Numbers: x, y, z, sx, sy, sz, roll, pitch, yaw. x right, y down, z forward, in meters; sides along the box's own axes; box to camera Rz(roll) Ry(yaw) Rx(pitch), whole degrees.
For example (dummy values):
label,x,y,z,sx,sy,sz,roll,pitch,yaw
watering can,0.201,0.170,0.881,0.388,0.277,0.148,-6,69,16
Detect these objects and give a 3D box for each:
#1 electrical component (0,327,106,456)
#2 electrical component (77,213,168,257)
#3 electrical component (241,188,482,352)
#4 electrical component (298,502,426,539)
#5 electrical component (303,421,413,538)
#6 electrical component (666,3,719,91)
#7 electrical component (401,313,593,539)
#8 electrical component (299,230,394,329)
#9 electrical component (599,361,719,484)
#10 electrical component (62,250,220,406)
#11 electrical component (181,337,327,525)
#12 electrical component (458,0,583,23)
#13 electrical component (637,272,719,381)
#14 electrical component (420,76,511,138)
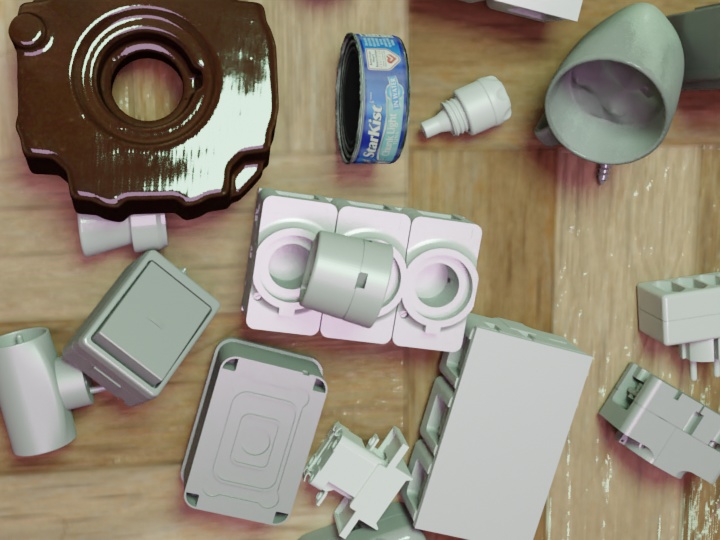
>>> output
label,x,y,z,sx,sy,sz,roll,pitch,yaw
electrical component,-0.205,0.078,0.729,0.079,0.044,0.077,-13,103,-7
electrical component,-0.157,-0.033,0.715,0.055,0.045,0.045,-5,102,-9
electrical component,0.000,0.000,0.740,0.150,0.061,0.089,7,100,-11
electrical component,0.003,0.216,0.784,0.095,0.059,0.053,-19,103,-6
electrical component,-0.003,0.146,0.779,0.064,0.042,0.081,34,93,-13
electrical component,0.280,-0.158,0.734,0.109,0.109,0.056,-10,100,-8
electrical component,0.095,0.114,0.779,0.089,0.061,0.150,15,98,-12
electrical component,-0.010,0.005,0.678,0.047,0.055,0.055,15,98,-9
electrical component,0.232,0.118,0.809,0.089,0.050,0.055,30,95,-14
electrical component,-0.139,0.033,0.710,0.062,0.061,0.096,40,62,-14
electrical component,-0.075,0.111,0.751,0.078,0.057,0.113,15,98,-12
electrical component,0.107,-0.267,0.707,0.105,0.060,0.186,11,99,-12
electrical component,0.256,0.045,0.801,0.083,0.047,0.075,-8,102,-8
electrical component,0.072,-0.109,0.745,0.061,0.035,0.035,-24,104,-2
